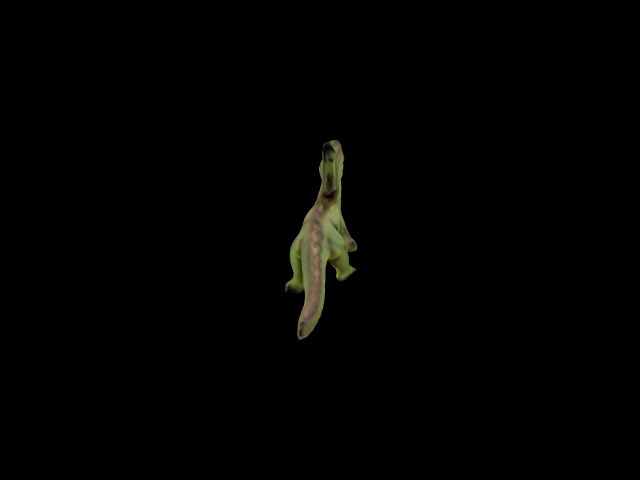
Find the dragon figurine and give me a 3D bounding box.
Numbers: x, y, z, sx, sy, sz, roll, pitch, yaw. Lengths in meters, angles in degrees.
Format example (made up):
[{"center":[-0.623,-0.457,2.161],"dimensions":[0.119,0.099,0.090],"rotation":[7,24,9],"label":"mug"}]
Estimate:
[{"center":[0.003,-0.043,0.850],"dimensions":[0.122,0.239,0.417],"rotation":[1,22,4],"label":"dragon figurine"}]
